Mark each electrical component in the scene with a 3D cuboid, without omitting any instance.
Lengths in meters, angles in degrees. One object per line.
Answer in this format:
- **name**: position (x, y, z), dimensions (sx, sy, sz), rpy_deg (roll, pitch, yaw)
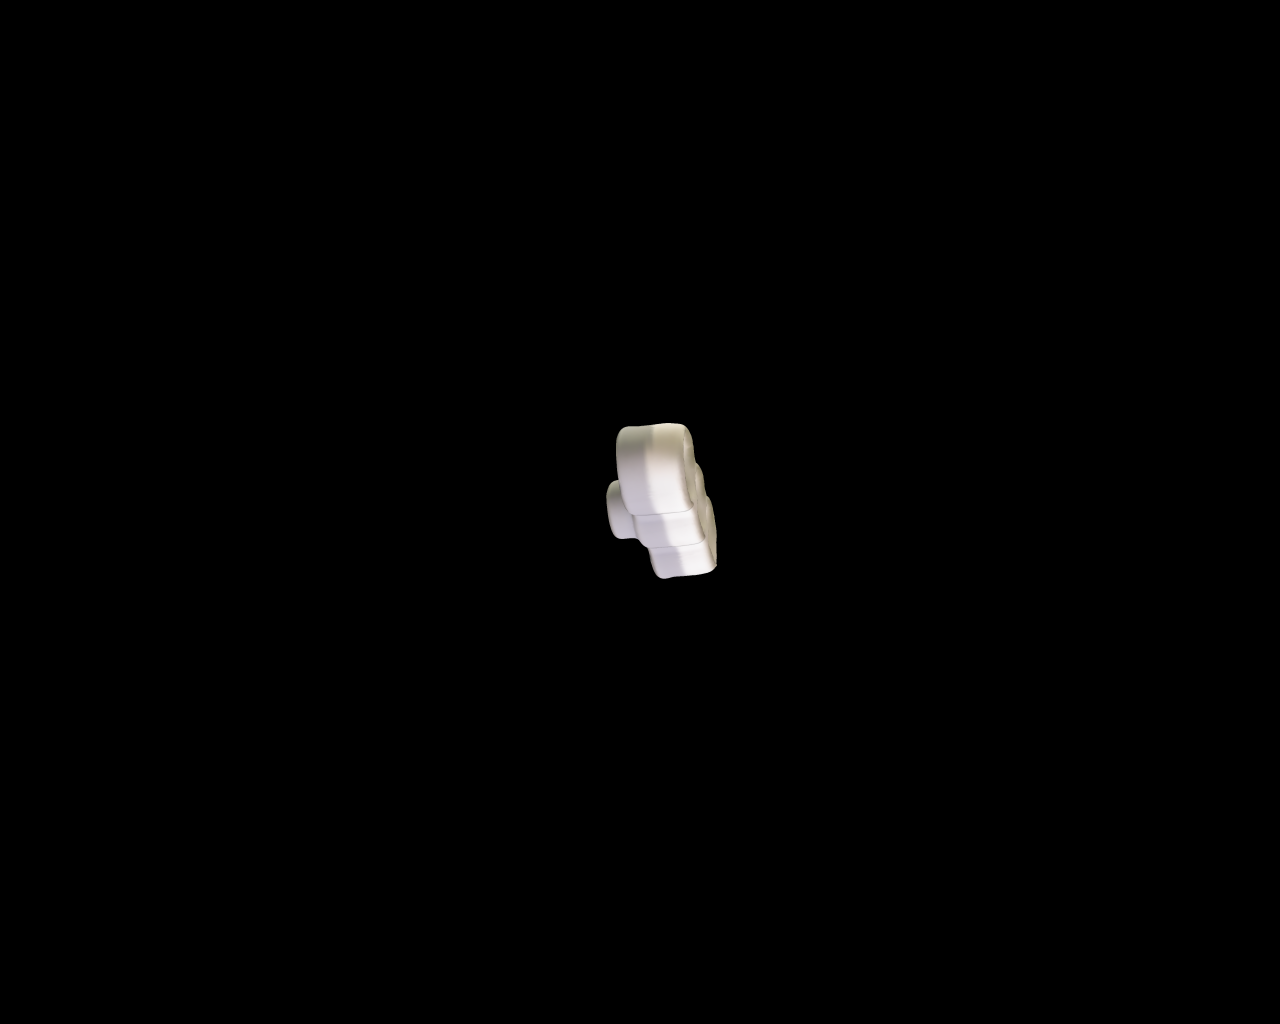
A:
- **electrical component**: position (0.001, -0.003, 0.650), dimensions (0.074, 0.052, 0.138), rpy_deg (-5, -28, 10)
